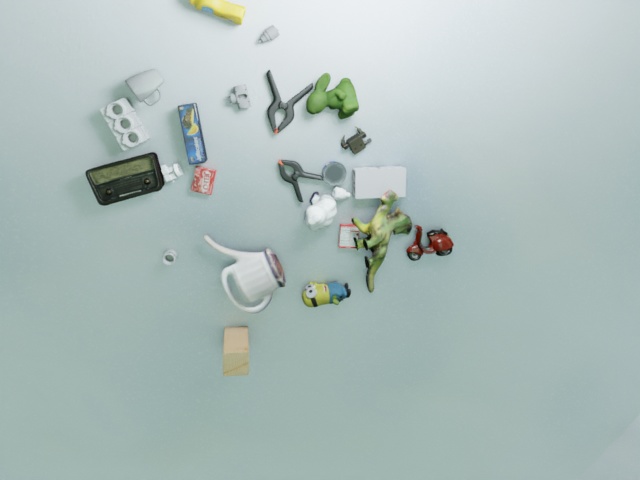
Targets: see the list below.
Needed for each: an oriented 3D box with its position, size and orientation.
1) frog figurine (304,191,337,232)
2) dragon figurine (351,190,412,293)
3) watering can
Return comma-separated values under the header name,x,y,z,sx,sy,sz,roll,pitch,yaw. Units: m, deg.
name,x,y,z,sx,sy,sz,roll,pitch,yaw
frog figurine,0.006,-0.091,1.816,0.122,0.161,0.137,39,96,-18
dragon figurine,0.247,-0.008,1.896,0.244,0.124,0.401,-25,127,-17
watering can,-0.258,0.101,1.848,0.225,0.105,0.343,-25,106,-3
